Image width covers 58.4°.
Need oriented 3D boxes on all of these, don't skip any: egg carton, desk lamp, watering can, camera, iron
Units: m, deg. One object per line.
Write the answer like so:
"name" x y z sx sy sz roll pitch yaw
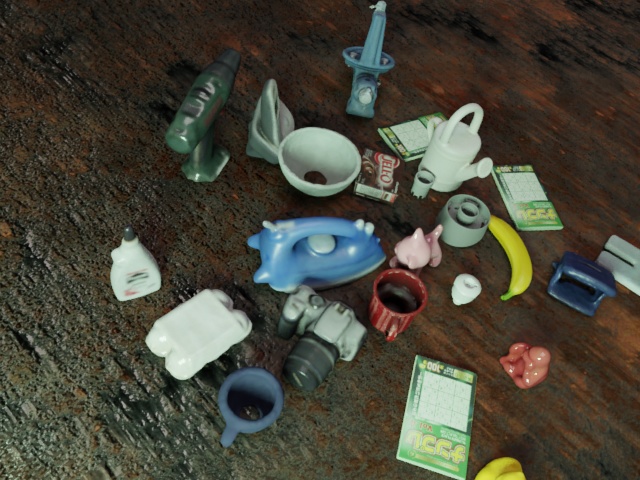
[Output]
"egg carton" -0.189 0.145 0.899 0.151 0.069 0.107 -35 67 -31
"desk lamp" 0.672 0.023 1.075 0.203 0.213 0.118 36 55 15
"watering can" 0.282 -0.193 1.167 0.172 0.194 0.101 36 55 15
"camera" -0.012 0.157 0.907 0.143 0.101 0.137 31 54 12
"iron" 0.009 0.004 0.999 0.259 0.141 0.118 -5 55 -15

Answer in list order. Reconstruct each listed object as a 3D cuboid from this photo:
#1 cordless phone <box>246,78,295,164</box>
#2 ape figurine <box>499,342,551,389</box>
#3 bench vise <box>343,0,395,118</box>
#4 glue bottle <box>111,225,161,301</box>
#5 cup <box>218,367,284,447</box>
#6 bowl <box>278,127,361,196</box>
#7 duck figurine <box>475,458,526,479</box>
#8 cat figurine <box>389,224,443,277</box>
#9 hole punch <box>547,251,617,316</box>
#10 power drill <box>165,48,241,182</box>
"cordless phone" -0.092 -0.261 1.147 0.094 0.185 0.147 8 53 -5
"ape figurine" 0.351 0.204 0.952 0.076 0.092 0.078 18 53 2
"bench vise" 0.122 -0.395 1.268 0.122 0.220 0.207 -5 55 -15
"glue bottle" -0.293 0.032 0.897 0.078 0.173 0.037 -21 60 -24
"cup" -0.107 0.252 0.821 0.091 0.095 0.118 25 53 8
"bowl" -0.005 -0.144 1.148 0.167 0.075 0.167 6 53 -7
"duck figurine" 0.270 0.358 0.825 0.077 0.086 0.105 30 54 11
"cat figurine" 0.180 0.016 1.040 0.128 0.118 0.067 -35 67 -30
"hole punch" 0.499 0.069 1.083 0.108 0.091 0.101 29 54 10
"power drill" -0.212 -0.221 1.078 0.075 0.208 0.230 21 53 4
